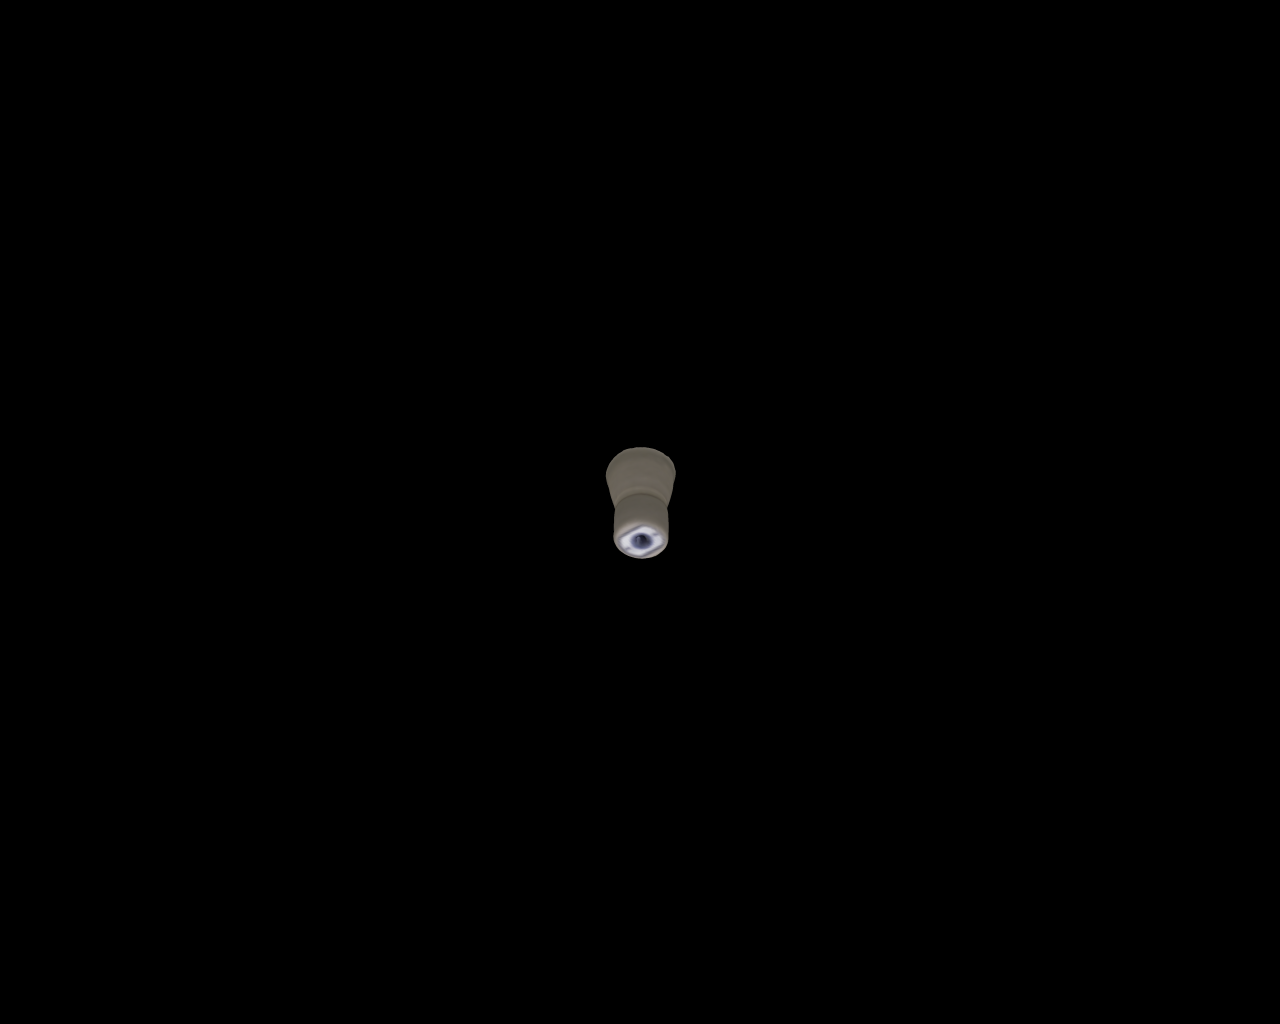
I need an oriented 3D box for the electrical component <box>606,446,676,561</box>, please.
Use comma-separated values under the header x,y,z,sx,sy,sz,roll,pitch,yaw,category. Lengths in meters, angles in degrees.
x,y,z,sx,sy,sz,roll,pitch,yaw,category
0.001,-0.003,0.650,0.044,0.044,0.065,0,44,0,electrical component
